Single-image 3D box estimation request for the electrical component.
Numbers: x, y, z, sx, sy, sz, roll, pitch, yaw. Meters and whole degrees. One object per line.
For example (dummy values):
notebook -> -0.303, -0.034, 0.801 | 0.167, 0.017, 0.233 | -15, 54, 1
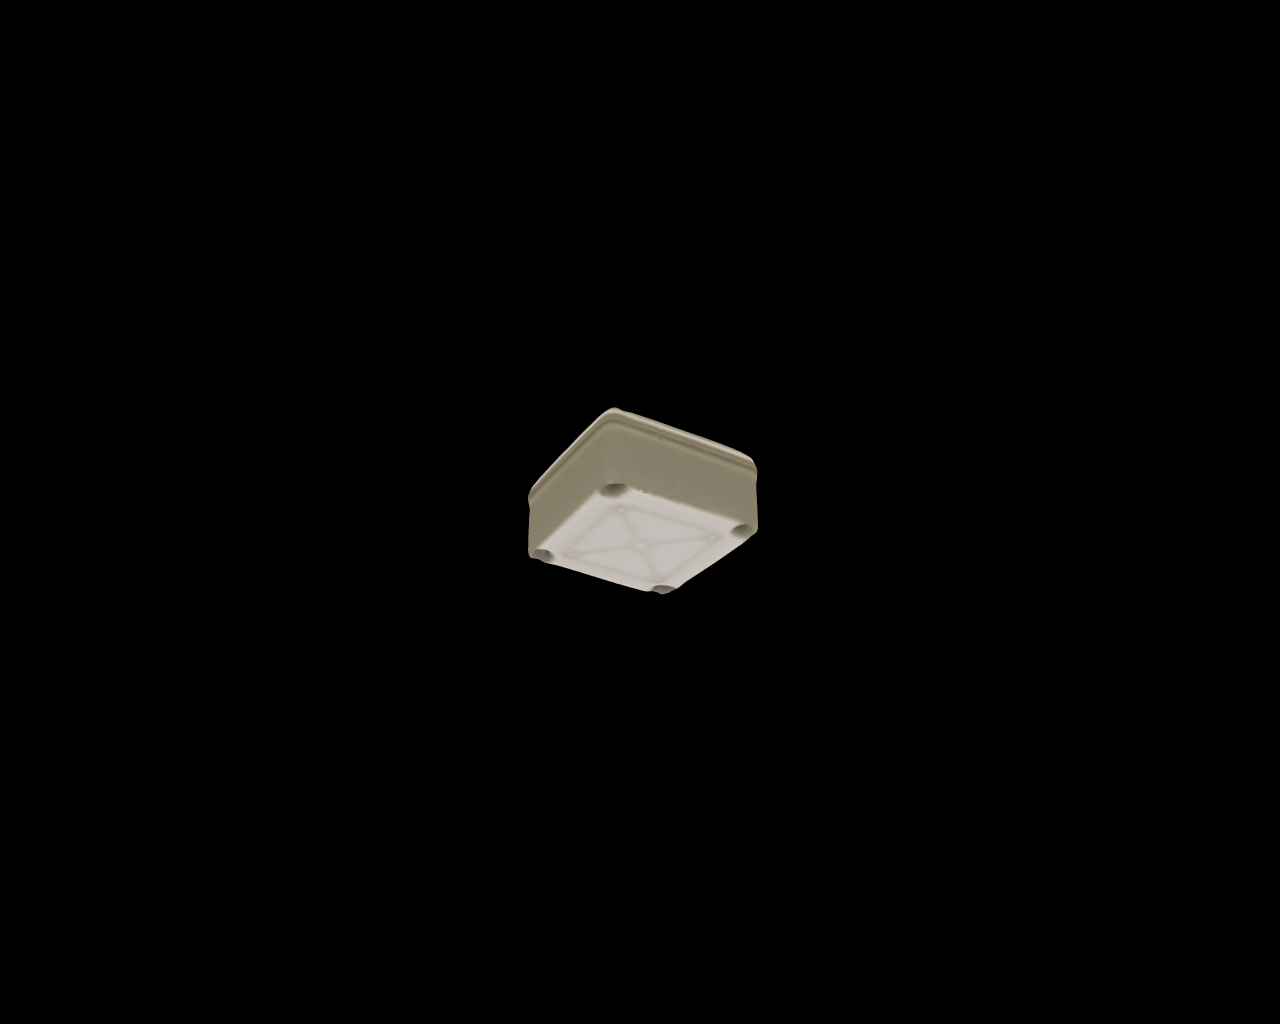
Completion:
electrical component -> 0.001, -0.003, 0.650 | 0.109, 0.056, 0.108 | 18, -35, -27
